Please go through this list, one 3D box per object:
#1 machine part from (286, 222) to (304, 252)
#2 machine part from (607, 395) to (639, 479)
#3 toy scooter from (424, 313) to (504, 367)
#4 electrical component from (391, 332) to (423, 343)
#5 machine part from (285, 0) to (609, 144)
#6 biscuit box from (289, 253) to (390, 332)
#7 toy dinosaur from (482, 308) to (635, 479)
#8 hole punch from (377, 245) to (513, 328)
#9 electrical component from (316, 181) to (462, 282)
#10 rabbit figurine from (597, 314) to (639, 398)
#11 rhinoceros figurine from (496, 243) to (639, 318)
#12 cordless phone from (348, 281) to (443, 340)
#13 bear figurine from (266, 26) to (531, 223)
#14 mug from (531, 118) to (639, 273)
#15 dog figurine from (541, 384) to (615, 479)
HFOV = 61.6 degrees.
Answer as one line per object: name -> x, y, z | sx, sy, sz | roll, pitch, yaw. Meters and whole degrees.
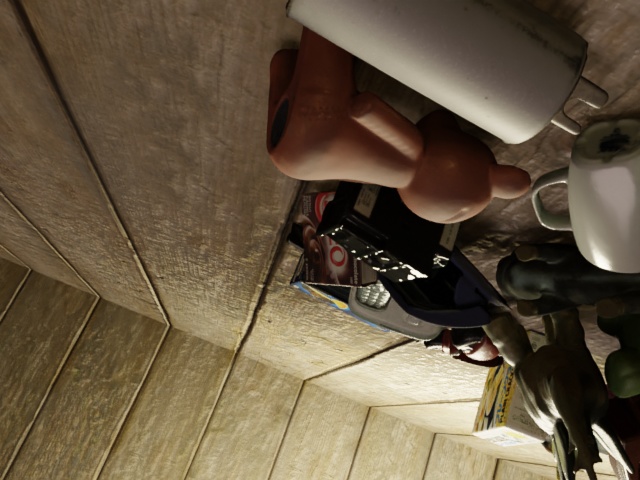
machine part -> -0.002, -0.002, 0.770 | 0.084, 0.039, 0.139 | 33, 160, -6
machine part -> 0.477, 0.254, 0.685 | 0.201, 0.087, 0.201 | -19, 110, 11
toy scooter -> 0.262, 0.166, 0.872 | 0.135, 0.075, 0.184 | 18, 159, -7
electrical component -> 0.163, 0.153, 0.975 | 0.102, 0.045, 0.078 | 21, 161, 0
machine part -> 0.069, -0.130, 0.327 | 0.243, 0.079, 0.079 | 25, 159, -12
biscuit box -> 0.053, 0.088, 0.901 | 0.202, 0.063, 0.059 | 28, 160, -16
toy dinosaur -> 0.274, 0.166, 0.608 | 0.105, 0.198, 0.471 | -26, 158, 20
hole punch -> 0.136, 0.048, 0.618 | 0.115, 0.092, 0.142 | 38, -173, -28
electrical component -> 0.076, -0.026, 0.524 | 0.134, 0.115, 0.058 | 32, 159, -20
rabbit figurine -> 0.366, 0.082, 0.514 | 0.159, 0.121, 0.170 | 11, 144, 17
rhinoceros figurine -> 0.247, 0.033, 0.533 | 0.112, 0.073, 0.190 | -9, 178, -27
cordless phone -> 0.121, 0.062, 0.749 | 0.147, 0.089, 0.184 | 19, 155, 6
bear figurine -> 0.061, -0.088, 0.427 | 0.196, 0.132, 0.120 | 9, 165, -19
mug -> 0.220, -0.040, 0.414 | 0.110, 0.081, 0.107 | 9, 145, 42
dog figurine -> 0.454, 0.298, 0.830 | 0.191, 0.108, 0.219 | 28, 124, -10
